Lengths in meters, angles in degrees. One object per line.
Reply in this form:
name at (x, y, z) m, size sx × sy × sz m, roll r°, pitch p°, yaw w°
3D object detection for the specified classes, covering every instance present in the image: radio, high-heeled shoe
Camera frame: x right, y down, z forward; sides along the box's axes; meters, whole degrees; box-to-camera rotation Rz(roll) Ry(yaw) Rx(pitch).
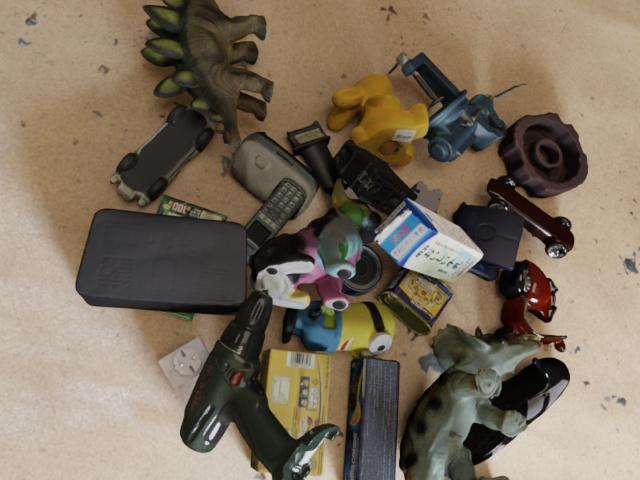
radio at (-0.220, 0.034, 0.781) m, size 0.230 × 0.073 × 0.131 m, roll 6°, pitch 71°, yaw -11°
high-heeled shoe at (0.323, 0.292, 0.901) m, size 0.248 × 0.086 × 0.145 m, roll -49°, pitch 133°, yaw -1°

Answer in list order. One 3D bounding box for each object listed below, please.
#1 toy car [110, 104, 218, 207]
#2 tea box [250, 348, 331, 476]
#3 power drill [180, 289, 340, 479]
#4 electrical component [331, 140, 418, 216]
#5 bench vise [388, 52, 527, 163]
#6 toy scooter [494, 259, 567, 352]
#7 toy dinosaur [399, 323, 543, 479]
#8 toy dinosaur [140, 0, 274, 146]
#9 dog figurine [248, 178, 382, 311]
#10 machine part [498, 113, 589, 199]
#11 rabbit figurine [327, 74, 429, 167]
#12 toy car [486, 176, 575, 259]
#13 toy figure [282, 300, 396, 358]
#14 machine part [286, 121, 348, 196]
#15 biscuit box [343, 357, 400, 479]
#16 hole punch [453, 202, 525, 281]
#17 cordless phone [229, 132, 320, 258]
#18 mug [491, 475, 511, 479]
toy car at (-0.244, -0.138, 0.854) m, size 0.073 × 0.056 × 0.202 m, roll 40°, pitch 68°, yaw -8°
tea box at (-0.042, 0.249, 0.787) m, size 0.098 × 0.068 × 0.169 m, roll 11°, pitch 72°, yaw -12°
power drill at (-0.076, 0.206, 0.705) m, size 0.207 × 0.086 × 0.232 m, roll 35°, pitch 93°, yaw 24°
electrical component at (0.096, -0.096, 0.893) m, size 0.134 × 0.058 × 0.115 m, roll 23°, pitch 26°, yaw -43°
bench vise at (0.238, -0.260, 0.999) m, size 0.223 × 0.129 × 0.240 m, roll -43°, pitch 95°, yaw -23°
toy scooter at (0.378, 0.131, 0.944) m, size 0.135 × 0.075 × 0.184 m, roll 19°, pitch 72°, yaw -10°
toy dinosaur at (0.188, 0.288, 0.807) m, size 0.131 × 0.192 × 0.404 m, roll 34°, pitch 84°, yaw -12°
toy dinosaur at (-0.190, -0.329, 0.885) m, size 0.198 × 0.105 × 0.471 m, roll 0°, pitch 56°, yaw -22°
dog figurine at (-0.002, -0.003, 0.830) m, size 0.192 × 0.108 × 0.219 m, roll 4°, pitch 42°, yaw 4°
machine part at (0.443, -0.166, 1.064) m, size 0.179 × 0.056 × 0.179 m, roll 5°, pitch 73°, yaw -16°
rabbit figurine at (0.095, -0.225, 0.965) m, size 0.162 × 0.121 × 0.173 m, roll -3°, pitch 61°, yaw -8°
toy car at (0.392, -0.043, 1.012) m, size 0.202 × 0.053 × 0.089 m, roll 33°, pitch 53°, yaw -4°
toy figure at (0.032, 0.133, 0.839) m, size 0.180 × 0.082 × 0.089 m, roll 10°, pitch 74°, yaw -11°
machine part at (0.001, -0.140, 0.937) m, size 0.084 × 0.039 × 0.139 m, roll -26°, pitch 80°, yaw -30°
biscuit box at (0.078, 0.283, 0.813) m, size 0.063 × 0.059 × 0.202 m, roll 11°, pitch 72°, yaw -16°
hole punch at (0.292, 0.000, 0.953) m, size 0.116 × 0.092 × 0.142 m, roll 22°, pitch 72°, yaw -5°
cordless phone at (-0.104, -0.065, 0.867) m, size 0.146 × 0.089 × 0.184 m, roll 39°, pitch 86°, yaw -3°
mug at (0.246, 0.424, 0.819) m, size 0.107 × 0.081 × 0.109 m, roll -7°, pitch 82°, yaw -6°
